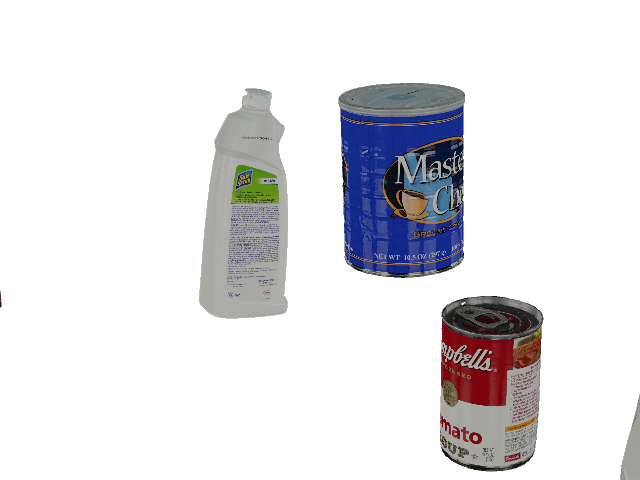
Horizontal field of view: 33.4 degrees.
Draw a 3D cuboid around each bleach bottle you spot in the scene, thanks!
[{"bbox_3d":[-0.075,-0.042,1.183,0.102,0.251,0.068,-2,19,-30],"label":"bleach bottle"}]

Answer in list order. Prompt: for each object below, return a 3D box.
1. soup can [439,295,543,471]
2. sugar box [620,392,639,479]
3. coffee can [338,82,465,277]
[{"bbox_3d":[0.116,0.097,0.733,0.068,0.102,0.068,-1,19,0],"label":"soup can"},{"bbox_3d":[0.314,0.165,0.774,0.176,0.093,0.048,16,28,24],"label":"sugar box"},{"bbox_3d":[0.068,-0.052,0.888,0.103,0.140,0.103,-2,19,1],"label":"coffee can"}]
